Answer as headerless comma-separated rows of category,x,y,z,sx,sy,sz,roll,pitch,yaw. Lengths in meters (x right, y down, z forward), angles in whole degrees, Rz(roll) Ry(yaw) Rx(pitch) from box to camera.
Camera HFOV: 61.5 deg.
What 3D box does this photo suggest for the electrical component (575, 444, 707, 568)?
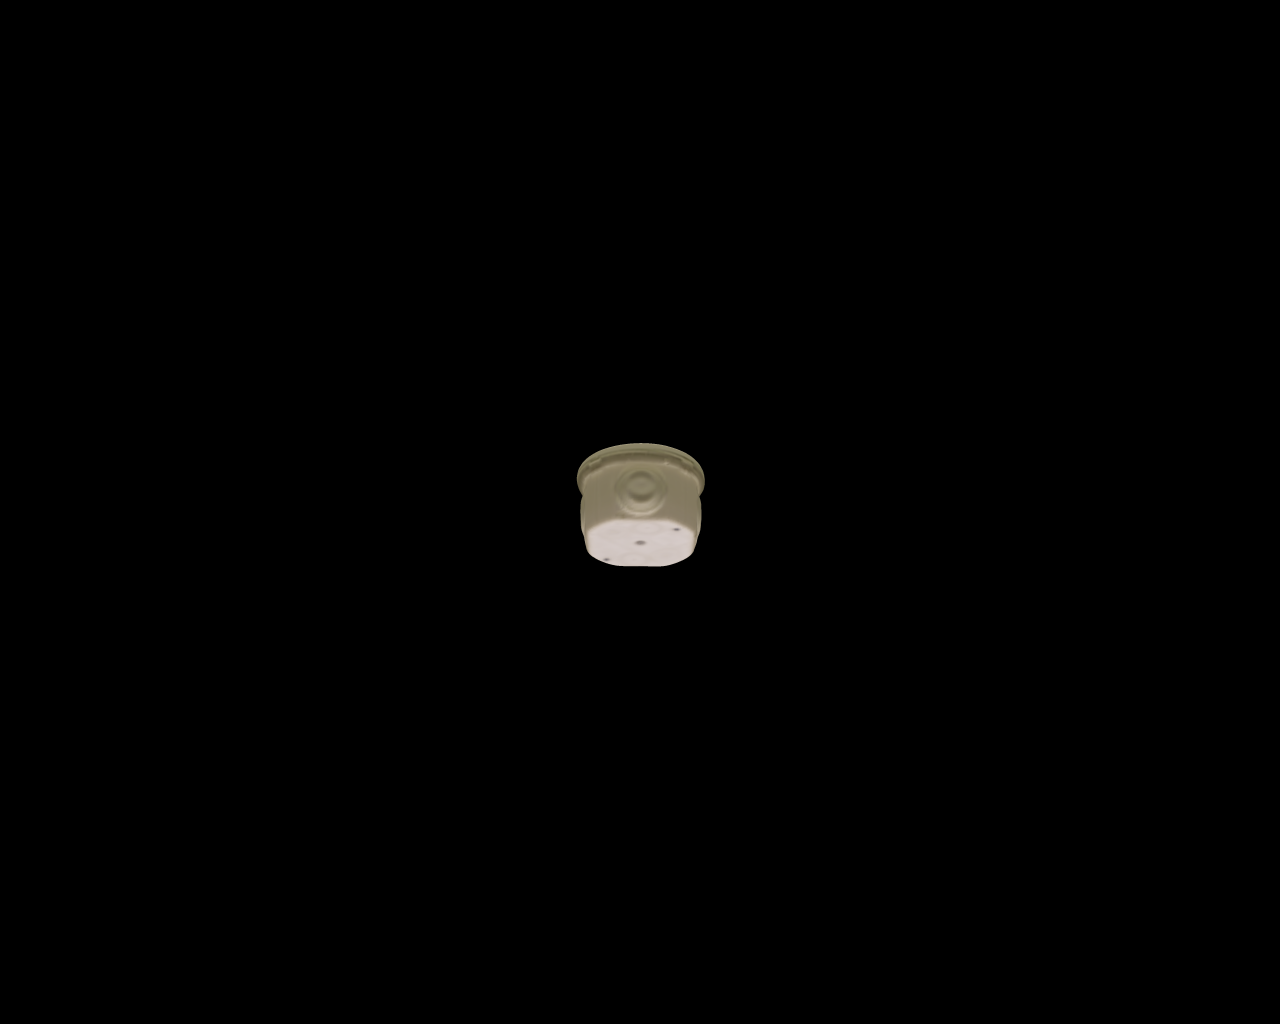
electrical component,0.001,-0.003,0.650,0.080,0.051,0.080,0,-28,0
